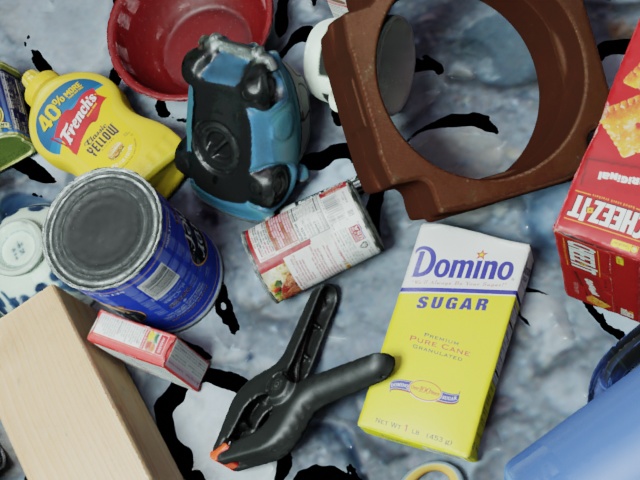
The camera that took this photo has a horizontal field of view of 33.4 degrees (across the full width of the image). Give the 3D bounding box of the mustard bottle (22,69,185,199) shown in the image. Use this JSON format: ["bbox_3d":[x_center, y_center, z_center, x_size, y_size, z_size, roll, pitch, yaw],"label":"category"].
[{"bbox_3d":[-0.212,-0.101,0.988,0.192,0.058,0.096,40,86,24],"label":"mustard bottle"}]

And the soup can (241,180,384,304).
[{"bbox_3d":[-0.006,0.001,0.890,0.102,0.068,0.068,-26,67,5],"label":"soup can"}]

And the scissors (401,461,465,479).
[{"bbox_3d":[0.033,0.222,0.832,0.202,0.016,0.096,-4,69,14],"label":"scissors"}]

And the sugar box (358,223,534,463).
[{"bbox_3d":[0.101,0.079,0.846,0.093,0.048,0.176,13,77,20],"label":"sugar box"}]

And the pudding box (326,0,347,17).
[{"bbox_3d":[0.044,-0.249,0.950,0.039,0.090,0.113,16,77,19],"label":"pudding box"}]

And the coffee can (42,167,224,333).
[{"bbox_3d":[-0.152,0.012,0.887,0.103,0.140,0.103,-5,70,14],"label":"coffee can"}]

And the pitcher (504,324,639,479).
[{"bbox_3d":[0.251,0.134,0.750,0.243,0.149,0.145,-34,82,5],"label":"pitcher"}]

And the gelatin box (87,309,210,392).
[{"bbox_3d":[-0.140,0.092,0.885,0.073,0.089,0.030,17,74,20],"label":"gelatin box"}]

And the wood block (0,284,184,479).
[{"bbox_3d":[-0.196,0.153,0.879,0.091,0.090,0.206,-34,66,2],"label":"wood block"}]

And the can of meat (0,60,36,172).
[{"bbox_3d":[-0.327,-0.109,1.020,0.102,0.057,0.084,-25,70,16],"label":"can of meat"}]

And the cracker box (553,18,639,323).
[{"bbox_3d":[0.244,-0.065,0.791,0.072,0.164,0.213,21,78,23],"label":"cracker box"}]

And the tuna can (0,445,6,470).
[{"bbox_3d":[-0.310,0.174,0.906,0.034,0.086,0.086,-43,66,0],"label":"tuna can"}]

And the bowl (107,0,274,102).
[{"bbox_3d":[-0.113,-0.191,0.993,0.162,0.055,0.162,-5,70,14],"label":"bowl"}]

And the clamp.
[{"bbox_3d":[-0.016,0.123,0.849,0.171,0.039,0.120,-54,32,-1],"label":"clamp"}]

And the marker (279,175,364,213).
[{"bbox_3d":[0.023,-0.043,0.924,0.121,0.020,0.020,-24,67,7],"label":"marker"}]
